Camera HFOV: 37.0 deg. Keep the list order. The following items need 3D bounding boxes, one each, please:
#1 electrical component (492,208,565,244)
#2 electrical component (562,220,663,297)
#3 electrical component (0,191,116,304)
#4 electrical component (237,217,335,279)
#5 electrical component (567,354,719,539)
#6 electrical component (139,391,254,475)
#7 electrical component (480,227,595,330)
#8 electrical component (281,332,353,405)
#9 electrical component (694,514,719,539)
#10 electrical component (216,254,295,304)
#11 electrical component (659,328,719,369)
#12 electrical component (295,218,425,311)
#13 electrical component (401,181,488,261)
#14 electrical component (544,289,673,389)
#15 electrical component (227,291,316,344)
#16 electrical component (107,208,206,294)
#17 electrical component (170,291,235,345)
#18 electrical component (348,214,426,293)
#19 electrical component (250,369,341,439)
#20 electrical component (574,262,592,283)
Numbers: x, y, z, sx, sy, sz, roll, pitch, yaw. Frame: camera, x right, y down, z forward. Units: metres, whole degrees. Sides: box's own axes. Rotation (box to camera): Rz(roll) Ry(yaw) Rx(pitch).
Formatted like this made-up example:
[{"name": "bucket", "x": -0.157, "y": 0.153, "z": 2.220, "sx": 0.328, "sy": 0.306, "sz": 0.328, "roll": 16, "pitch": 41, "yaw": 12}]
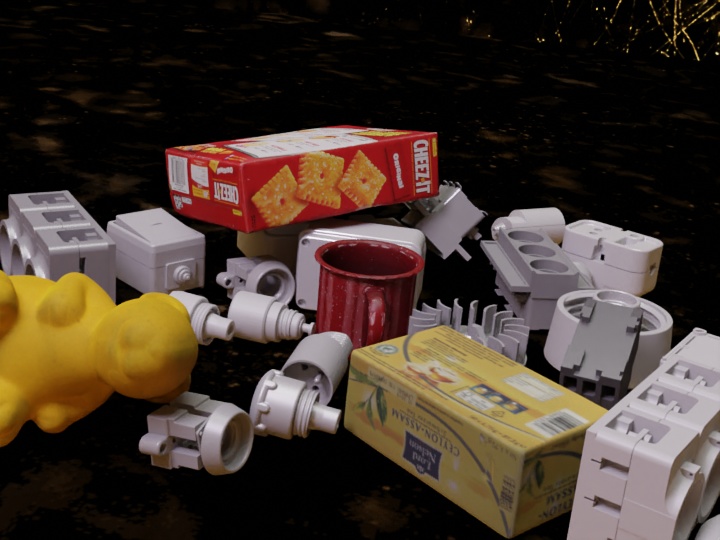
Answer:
[{"name": "electrical component", "x": 0.185, "y": -0.046, "z": 1.208, "sx": 0.081, "sy": 0.043, "sz": 0.043, "roll": -5, "pitch": 23, "yaw": -25}, {"name": "electrical component", "x": 0.255, "y": -0.009, "z": 1.102, "sx": 0.095, "sy": 0.059, "sz": 0.054, "roll": 21, "pitch": 25, "yaw": 36}, {"name": "electrical component", "x": -0.262, "y": -0.003, "z": 0.921, "sx": 0.062, "sy": 0.089, "sz": 0.150, "roll": -7, "pitch": 24, "yaw": -28}, {"name": "electrical component", "x": -0.076, "y": -0.038, "z": 1.104, "sx": 0.078, "sy": 0.057, "sz": 0.113, "roll": -4, "pitch": 23, "yaw": -23}, {"name": "electrical component", "x": 0.198, "y": 0.125, "z": 0.691, "sx": 0.062, "sy": 0.089, "sz": 0.150, "roll": 18, "pitch": 24, "yaw": 31}, {"name": "electrical component", "x": -0.106, "y": 0.111, "z": 0.723, "sx": 0.055, "sy": 0.048, "sz": 0.066, "roll": 7, "pitch": 19, "yaw": 27}, {"name": "electrical component", "x": 0.166, "y": 0.008, "z": 1.030, "sx": 0.079, "sy": 0.063, "sz": 0.121, "roll": 2, "pitch": 21, "yaw": -8}, {"name": "electrical component", "x": -0.033, "y": 0.074, "z": 0.839, "sx": 0.043, "sy": 0.043, "sz": 0.081, "roll": 9, "pitch": 21, "yaw": 10}, {"name": "electrical component", "x": 0.226, "y": 0.168, "z": 0.655, "sx": 0.040, "sy": 0.040, "sz": 0.078, "roll": 15, "pitch": 23, "yaw": 25}, {"name": "electrical component", "x": -0.090, "y": 0.011, "z": 0.989, "sx": 0.066, "sy": 0.048, "sz": 0.055, "roll": -7, "pitch": 17, "yaw": -31}, {"name": "electrical component", "x": 0.267, "y": 0.094, "z": 0.831, "sx": 0.062, "sy": 0.061, "sz": 0.096, "roll": 19, "pitch": 25, "yaw": 31}, {"name": "electrical component", "x": 0.000, "y": 0.000, "z": 0.991, "sx": 0.113, "sy": 0.078, "sz": 0.057, "roll": 8, "pitch": 21, "yaw": 8}, {"name": "electrical component", "x": 0.086, "y": -0.054, "z": 1.116, "sx": 0.078, "sy": 0.063, "sz": 0.121, "roll": 46, "pitch": 1, "yaw": -7}, {"name": "electrical component", "x": 0.218, "y": 0.052, "z": 0.932, "sx": 0.108, "sy": 0.060, "sz": 0.108, "roll": 5, "pitch": 21, "yaw": -2}, {"name": "electrical component", "x": -0.076, "y": 0.043, "z": 0.914, "sx": 0.078, "sy": 0.040, "sz": 0.040, "roll": 11, "pitch": 21, "yaw": 14}, {"name": "electrical component", "x": -0.189, "y": -0.016, "z": 1.013, "sx": 0.062, "sy": 0.061, "sz": 0.096, "roll": -14, "pitch": 28, "yaw": -41}, {"name": "electrical component", "x": -0.135, "y": 0.043, "z": 0.895, "sx": 0.062, "sy": 0.043, "sz": 0.043, "roll": 13, "pitch": 22, "yaw": 16}, {"name": "electrical component", "x": 0.023, "y": -0.015, "z": 1.061, "sx": 0.062, "sy": 0.061, "sz": 0.096, "roll": -4, "pitch": 22, "yaw": -23}, {"name": "electrical component", "x": -0.045, "y": 0.100, "z": 0.766, "sx": 0.062, "sy": 0.048, "sz": 0.048, "roll": 15, "pitch": 22, "yaw": 7}, {"name": "electrical component", "x": 0.213, "y": 0.016, "z": 1.063, "sx": 0.035, "sy": 0.035, "sz": 0.061, "roll": 6, "pitch": 23, "yaw": 3}]
